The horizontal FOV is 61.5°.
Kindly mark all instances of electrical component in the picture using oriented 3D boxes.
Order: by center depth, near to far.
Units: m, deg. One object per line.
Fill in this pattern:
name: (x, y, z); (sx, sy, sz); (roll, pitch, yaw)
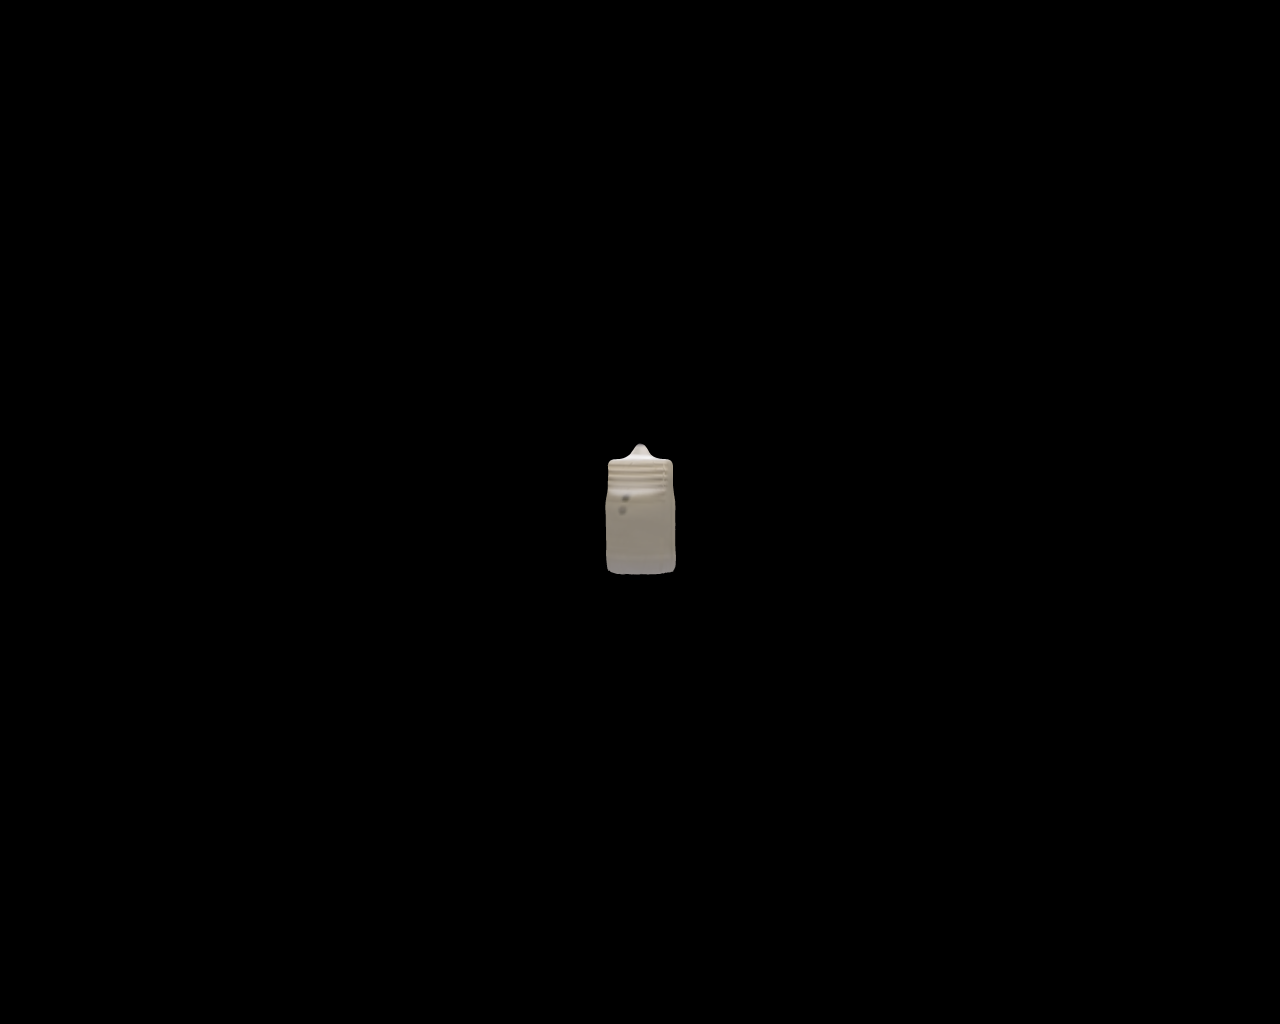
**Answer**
electrical component: (0.001, -0.003, 0.650); (0.043, 0.081, 0.043); (0, 2, 0)
